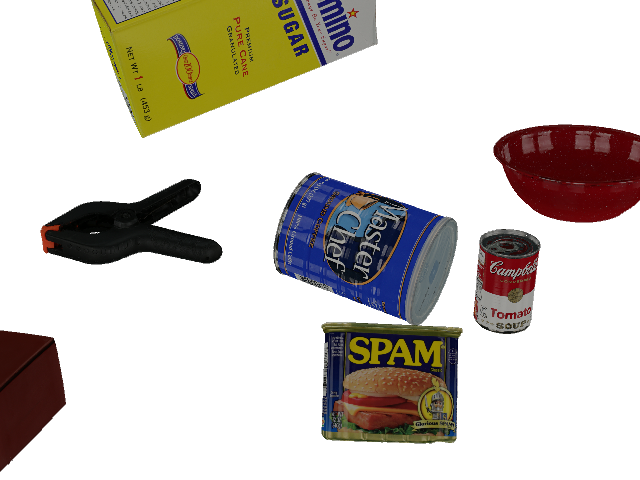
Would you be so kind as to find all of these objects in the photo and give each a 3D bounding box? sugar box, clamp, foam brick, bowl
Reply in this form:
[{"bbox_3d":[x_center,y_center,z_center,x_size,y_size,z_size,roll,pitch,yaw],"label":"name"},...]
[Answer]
[{"bbox_3d":[-0.049,-0.140,0.687,0.176,0.048,0.093,-22,-37,-10],"label":"sugar box"},{"bbox_3d":[-0.185,-0.018,1.049,0.171,0.039,0.120,0,33,-9],"label":"clamp"},{"bbox_3d":[-0.206,0.099,0.673,0.053,0.051,0.078,6,29,22],"label":"foam brick"},{"bbox_3d":[0.244,-0.060,1.011,0.162,0.055,0.162,-1,25,0],"label":"bowl"}]

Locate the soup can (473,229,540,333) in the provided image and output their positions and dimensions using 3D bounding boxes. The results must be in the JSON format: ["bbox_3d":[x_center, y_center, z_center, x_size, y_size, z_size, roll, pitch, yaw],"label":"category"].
[{"bbox_3d":[0.212,0.047,1.222,0.068,0.102,0.068,1,27,0],"label":"soup can"}]

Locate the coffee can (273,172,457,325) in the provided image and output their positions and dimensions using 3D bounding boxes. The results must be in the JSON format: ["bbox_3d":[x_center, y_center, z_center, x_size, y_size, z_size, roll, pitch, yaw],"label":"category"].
[{"bbox_3d":[0.042,0.007,0.983,0.140,0.103,0.102,20,7,20],"label":"coffee can"}]

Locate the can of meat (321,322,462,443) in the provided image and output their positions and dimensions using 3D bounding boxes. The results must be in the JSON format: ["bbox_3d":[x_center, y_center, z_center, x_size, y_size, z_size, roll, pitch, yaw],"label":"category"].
[{"bbox_3d":[0.051,0.105,0.780,0.102,0.084,0.057,3,-8,-6],"label":"can of meat"}]
